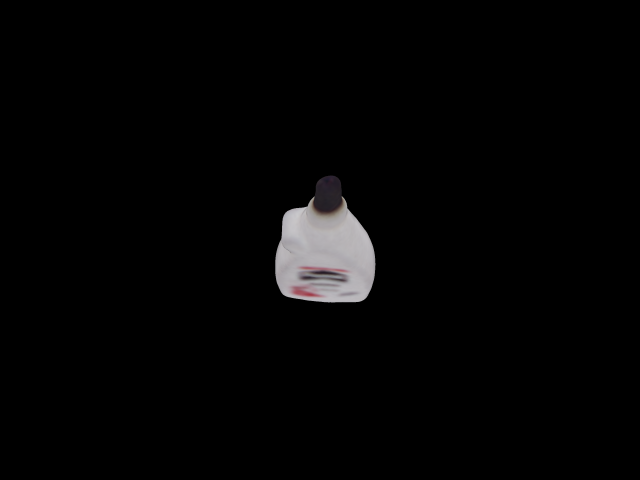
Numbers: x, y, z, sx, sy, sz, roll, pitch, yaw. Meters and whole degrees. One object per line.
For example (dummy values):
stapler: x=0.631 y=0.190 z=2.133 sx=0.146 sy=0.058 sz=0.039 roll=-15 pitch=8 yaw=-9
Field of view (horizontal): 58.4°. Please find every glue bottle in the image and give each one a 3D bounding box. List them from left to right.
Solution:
glue bottle: x=0.004 y=0.001 z=0.400 sx=0.078 sy=0.173 sz=0.037 roll=0 pitch=66 yaw=0
